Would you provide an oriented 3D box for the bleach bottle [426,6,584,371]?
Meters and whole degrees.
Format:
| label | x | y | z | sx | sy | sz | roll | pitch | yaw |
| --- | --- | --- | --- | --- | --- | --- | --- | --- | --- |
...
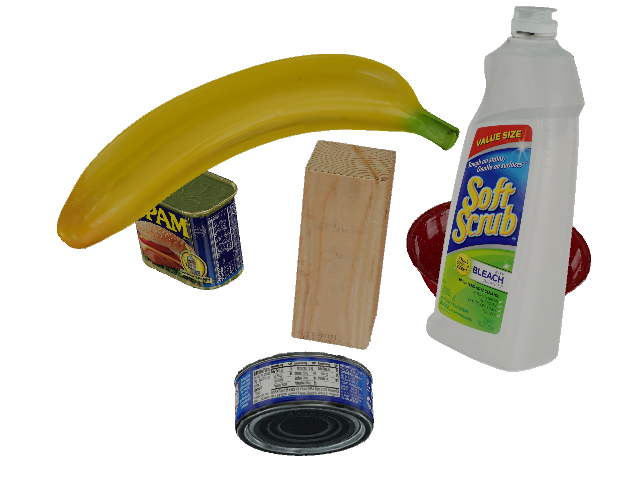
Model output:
| label | x | y | z | sx | sy | sz | roll | pitch | yaw |
| --- | --- | --- | --- | --- | --- | --- | --- | --- | --- |
| bleach bottle | 0.134 | -0.039 | 0.763 | 0.067 | 0.251 | 0.103 | -10 | 21 | -35 |

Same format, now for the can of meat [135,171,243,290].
| label | x | y | z | sx | sy | sz | roll | pitch | yaw |
| --- | --- | --- | --- | --- | --- | --- | --- | --- | --- |
| can of meat | -0.115 | -0.013 | 0.912 | 0.102 | 0.084 | 0.057 | 23 | 43 | 34 |

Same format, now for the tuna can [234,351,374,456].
| label | x | y | z | sx | sy | sz | roll | pitch | yaw |
| --- | --- | --- | --- | --- | --- | --- | --- | --- | --- |
| tuna can | -0.010 | 0.101 | 0.650 | 0.086 | 0.034 | 0.086 | -1 | -32 | -1 |

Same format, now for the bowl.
| label | x | y | z | sx | sy | sz | roll | pitch | yaw |
| --- | --- | --- | --- | --- | --- | --- | --- | --- | --- |
| bowl | 0.155 | 0.026 | 0.952 | 0.162 | 0.055 | 0.162 | 1 | 36 | -1 |

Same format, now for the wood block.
| label | x | y | z | sx | sy | sz | roll | pitch | yaw |
| --- | --- | --- | --- | --- | --- | --- | --- | --- | --- |
| wood block | 0.025 | 0.005 | 1.184 | 0.090 | 0.206 | 0.090 | 9 | 26 | 7 |

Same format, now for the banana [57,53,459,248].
| label | x | y | z | sx | sy | sz | roll | pitch | yaw |
| --- | --- | --- | --- | --- | --- | --- | --- | --- | --- |
| banana | -0.035 | -0.052 | 0.508 | 0.197 | 0.037 | 0.070 | -17 | 49 | -14 |
